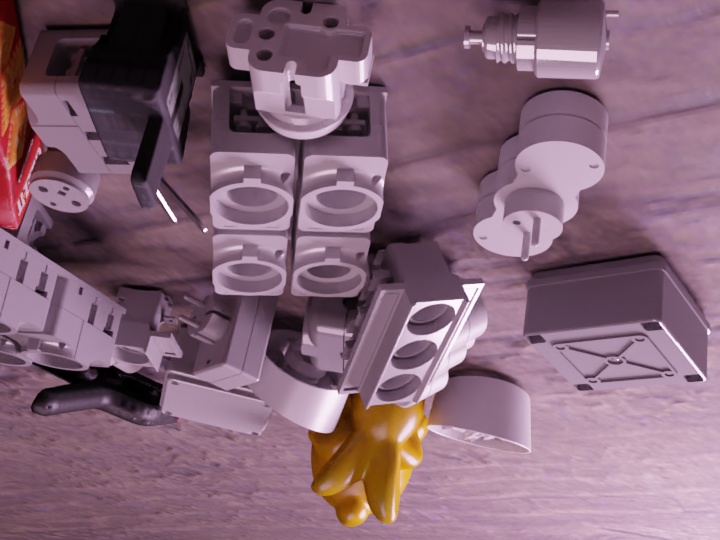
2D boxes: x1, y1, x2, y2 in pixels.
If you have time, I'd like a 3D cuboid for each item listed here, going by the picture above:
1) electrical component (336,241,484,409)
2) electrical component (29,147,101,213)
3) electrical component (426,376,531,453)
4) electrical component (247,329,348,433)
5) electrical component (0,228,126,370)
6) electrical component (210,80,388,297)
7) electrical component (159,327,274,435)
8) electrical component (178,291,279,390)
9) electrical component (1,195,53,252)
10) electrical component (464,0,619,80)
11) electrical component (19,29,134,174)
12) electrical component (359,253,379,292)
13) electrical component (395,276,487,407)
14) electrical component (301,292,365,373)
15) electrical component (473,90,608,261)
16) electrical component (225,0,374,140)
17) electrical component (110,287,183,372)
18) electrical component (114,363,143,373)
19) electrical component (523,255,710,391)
[{"bbox_3d":[0.031,0.040,0.788,0.079,0.063,0.121,-3,140,-22],"label":"electrical component"},{"bbox_3d":[-0.197,-0.073,0.735,0.045,0.055,0.045,8,152,4],"label":"electrical component"},{"bbox_3d":[0.113,0.141,1.012,0.099,0.064,0.099,8,152,4],"label":"electrical component"},{"bbox_3d":[-0.056,0.099,0.955,0.099,0.099,0.064,20,112,-17],"label":"electrical component"},{"bbox_3d":[-0.280,0.026,0.833,0.105,0.060,0.186,2,160,20],"label":"electrical component"},{"bbox_3d":[-0.044,-0.042,0.712,0.105,0.060,0.186,1,153,-6],"label":"electrical component"},{"bbox_3d":[-0.135,0.110,1.051,0.109,0.056,0.108,15,152,-7],"label":"electrical component"},{"bbox_3d":[-0.118,0.045,0.896,0.076,0.083,0.047,31,147,-32],"label":"electrical component"},{"bbox_3d":[-0.297,-0.038,0.840,0.089,0.050,0.055,6,153,9],"label":"electrical component"},{"bbox_3d":[0.094,-0.120,0.560,0.078,0.040,0.040,4,151,12],"label":"electrical component"},{"bbox_3d":[-0.169,-0.104,0.674,0.056,0.050,0.089,2,151,15],"label":"electrical component"},{"bbox_3d":[0.000,0.000,0.823,0.061,0.035,0.035,-3,149,20],"label":"electrical component"},{"bbox_3d":[0.068,0.054,0.876,0.074,0.052,0.138,-24,156,-32],"label":"electrical component"},{"bbox_3d":[-0.015,0.047,0.894,0.059,0.053,0.095,9,152,4],"label":"electrical component"},{"bbox_3d":[0.109,-0.042,0.665,0.052,0.073,0.138,14,152,-5],"label":"electrical component"},{"bbox_3d":[-0.032,-0.111,0.606,0.078,0.058,0.057,8,149,6],"label":"electrical component"},{"bbox_3d":[-0.198,0.051,0.956,0.081,0.063,0.042,6,151,9],"label":"electrical component"},{"bbox_3d":[-0.235,0.073,1.037,0.044,0.044,0.065,-5,153,27],"label":"electrical component"},{"bbox_3d":[0.194,0.043,0.811,0.109,0.056,0.109,-10,146,33],"label":"electrical component"}]
